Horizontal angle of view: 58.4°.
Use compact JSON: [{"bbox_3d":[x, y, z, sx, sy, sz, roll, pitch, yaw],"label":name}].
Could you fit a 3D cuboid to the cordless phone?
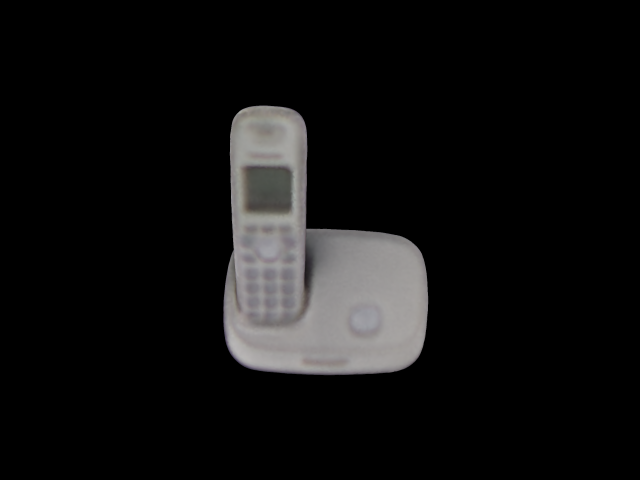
[{"bbox_3d":[0.004,0.001,0.400,0.147,0.185,0.094,0,28,0],"label":"cordless phone"}]
